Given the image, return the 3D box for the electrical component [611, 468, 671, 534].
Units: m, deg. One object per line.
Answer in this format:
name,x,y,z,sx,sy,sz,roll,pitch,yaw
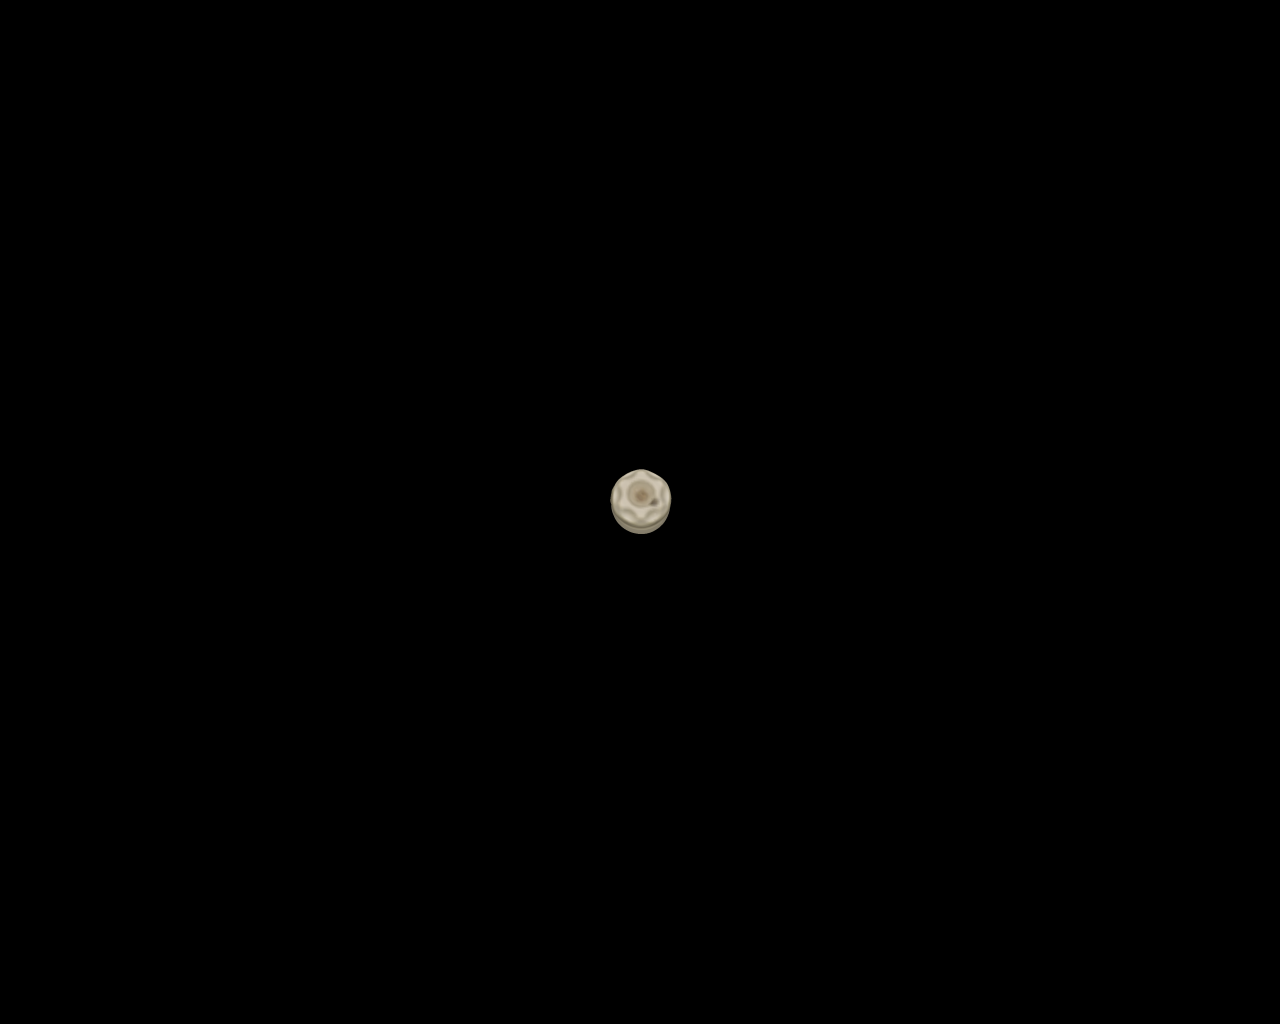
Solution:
electrical component,0.001,-0.003,0.650,0.035,0.035,0.061,0,-16,0
